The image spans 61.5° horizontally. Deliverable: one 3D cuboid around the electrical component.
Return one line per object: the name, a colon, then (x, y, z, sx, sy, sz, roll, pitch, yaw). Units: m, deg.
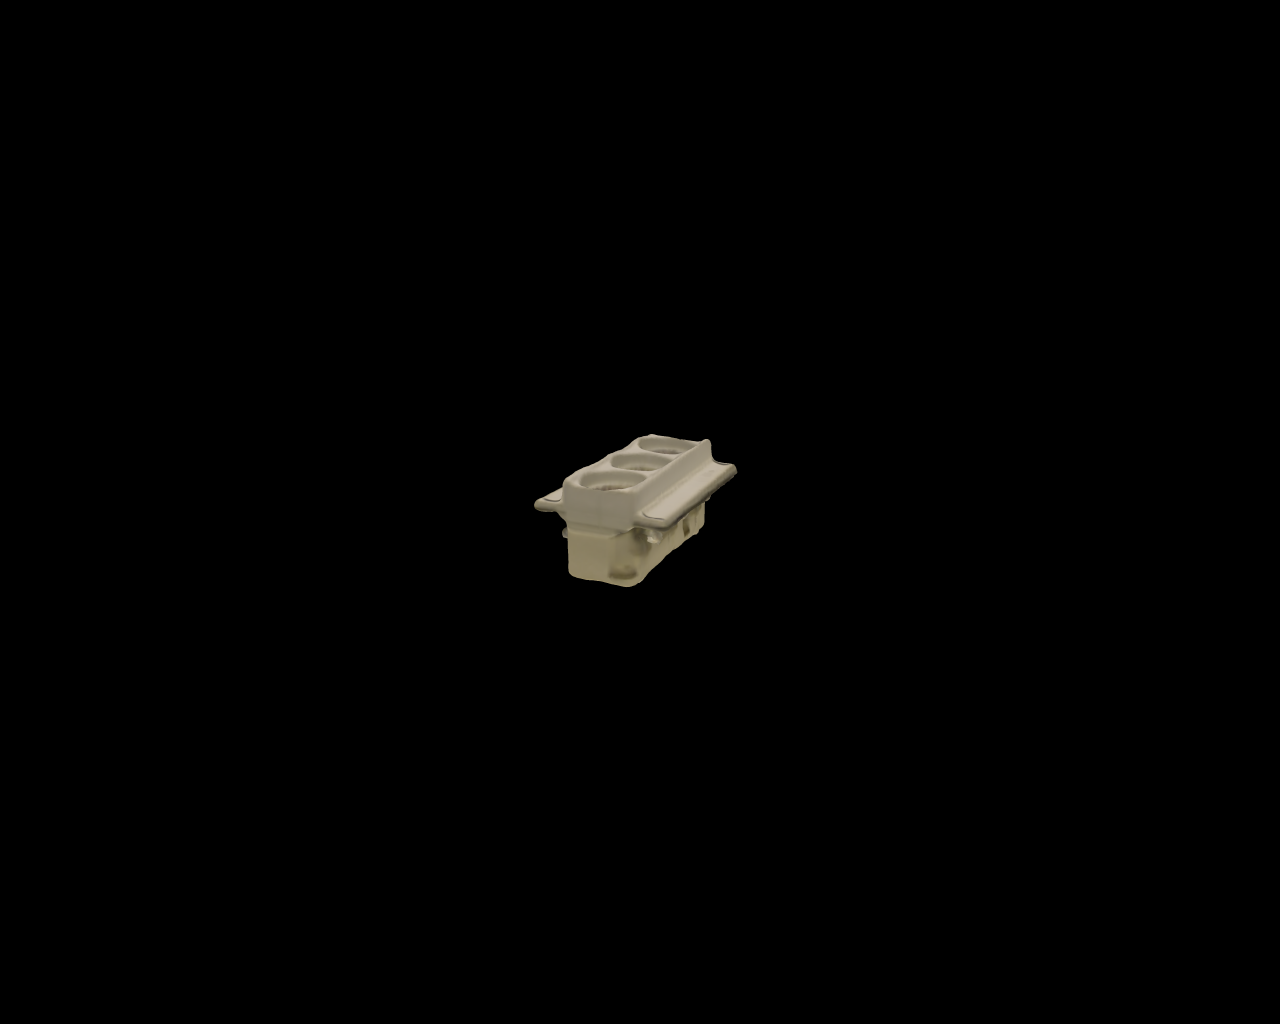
electrical component: (0.001, -0.003, 0.650, 0.079, 0.063, 0.121, 8, 20, 22)
